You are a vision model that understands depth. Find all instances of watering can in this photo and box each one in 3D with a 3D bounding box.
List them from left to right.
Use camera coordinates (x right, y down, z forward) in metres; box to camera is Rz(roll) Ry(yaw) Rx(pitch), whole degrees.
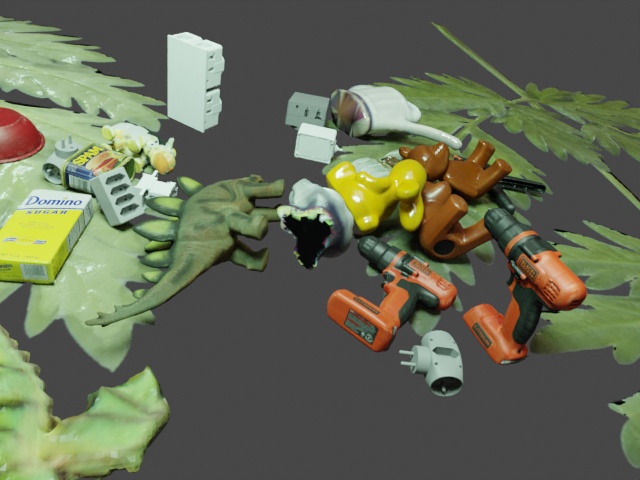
[{"bbox_3d":[0.168,-0.304,1.272,0.226,0.101,0.353,-16,44,-31],"label":"watering can"}]

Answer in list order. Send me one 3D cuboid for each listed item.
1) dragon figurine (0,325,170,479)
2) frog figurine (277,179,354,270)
[{"bbox_3d":[-0.284,0.178,0.536,0.242,0.120,0.419,11,34,-31],"label":"dragon figurine"},{"bbox_3d":[0.003,-0.044,0.878,0.137,0.121,0.162,46,27,-9],"label":"frog figurine"}]
